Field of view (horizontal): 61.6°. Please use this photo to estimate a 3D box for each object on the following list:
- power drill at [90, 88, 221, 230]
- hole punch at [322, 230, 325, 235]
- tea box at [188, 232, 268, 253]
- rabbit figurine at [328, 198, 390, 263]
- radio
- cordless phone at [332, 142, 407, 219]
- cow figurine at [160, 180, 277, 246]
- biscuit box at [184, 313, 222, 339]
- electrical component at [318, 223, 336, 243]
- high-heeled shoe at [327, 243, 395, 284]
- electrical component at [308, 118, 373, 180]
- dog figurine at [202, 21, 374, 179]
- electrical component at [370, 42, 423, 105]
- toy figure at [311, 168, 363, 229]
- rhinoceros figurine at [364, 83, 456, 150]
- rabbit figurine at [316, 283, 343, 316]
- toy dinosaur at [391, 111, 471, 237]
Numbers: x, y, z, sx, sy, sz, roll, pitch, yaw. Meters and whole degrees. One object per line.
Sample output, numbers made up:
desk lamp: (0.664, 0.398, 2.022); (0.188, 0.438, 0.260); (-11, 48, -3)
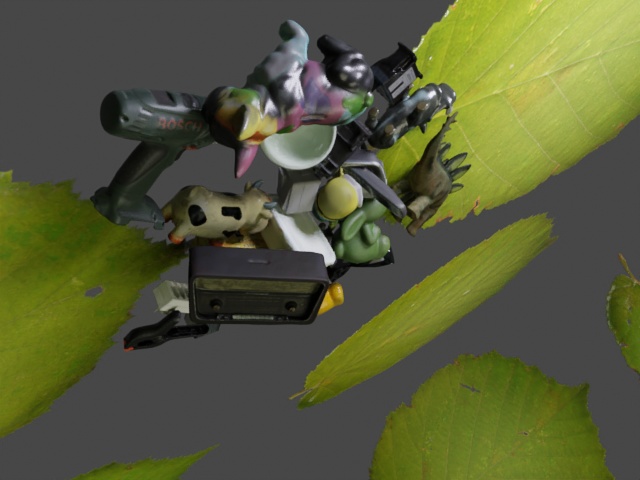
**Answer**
power drill: (-0.208, -0.110, 0.749); (0.232, 0.086, 0.207); (4, 136, -52)
hole punch: (-0.061, 0.022, 1.156); (0.142, 0.092, 0.115); (-11, 112, -46)
tea box: (-0.149, 0.025, 1.021); (0.169, 0.098, 0.068); (-9, 144, -46)
rabbit figurine: (0.084, -0.044, 1.185); (0.159, 0.121, 0.170); (-8, 133, -37)
radio: (-0.110, 0.082, 0.918); (0.230, 0.073, 0.131); (4, 133, -13)
cordless phone: (0.110, -0.097, 1.048); (0.089, 0.184, 0.146); (-40, 154, -5)
cow figurine: (-0.161, -0.049, 0.908); (0.127, 0.085, 0.195); (-44, 152, 23)
biscuit box: (-0.230, 0.122, 1.120); (0.063, 0.059, 0.202); (-15, 147, -36)
electrical component: (-0.003, -0.004, 1.241); (0.063, 0.021, 0.094); (-4, 138, -48)
high-heeled shoe: (0.093, 0.075, 1.350); (0.086, 0.145, 0.248); (-11, 142, -41)
electrical component: (0.033, -0.164, 0.934); (0.115, 0.058, 0.134); (-42, -177, 16)
dog figurine: (-0.041, -0.170, 0.705); (0.108, 0.192, 0.219); (111, 3, -57)
electrical component: (0.113, -0.271, 0.922); (0.119, 0.048, 0.074); (-40, 154, 3)
toy figure: (0.025, -0.070, 1.036); (0.089, 0.082, 0.180); (-53, -169, -15)
rhinoceros figurine: (0.176, -0.238, 1.024); (0.190, 0.073, 0.112); (-34, 153, -5)
rabbit figurine: (-0.040, 0.099, 1.296); (0.162, 0.122, 0.173); (-22, 137, -11)
toy dinosaur: (0.256, -0.137, 1.265); (0.198, 0.105, 0.471); (-43, 164, -6)
